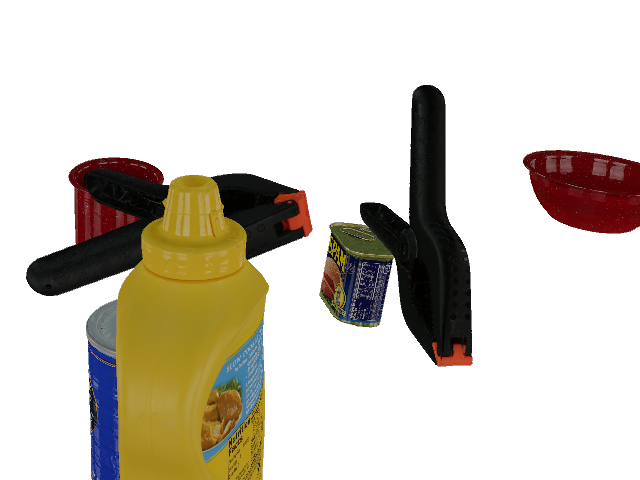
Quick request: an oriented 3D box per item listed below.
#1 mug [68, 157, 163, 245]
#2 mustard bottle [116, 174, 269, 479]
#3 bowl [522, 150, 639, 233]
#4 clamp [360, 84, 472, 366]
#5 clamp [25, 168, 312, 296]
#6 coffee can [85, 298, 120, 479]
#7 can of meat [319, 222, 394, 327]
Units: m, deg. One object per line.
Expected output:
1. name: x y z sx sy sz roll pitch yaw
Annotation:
1. mug: -0.205 -0.034 1.086 0.093 0.081 0.117 6 27 -1
2. mustard bottle: -0.052 0.065 0.445 0.058 0.192 0.096 9 24 14
3. bowl: 0.289 -0.048 1.121 0.162 0.055 0.162 6 20 -2
4. clamp: 0.081 -0.003 0.821 0.036 0.210 0.165 -1 -41 -17
5. clamp: -0.094 -0.006 0.656 0.172 0.039 0.120 0 42 22
6. coffee can: -0.127 0.125 0.822 0.103 0.140 0.103 3 22 -1
7. can of meat: 0.038 0.036 1.155 0.057 0.084 0.102 5 18 -16
